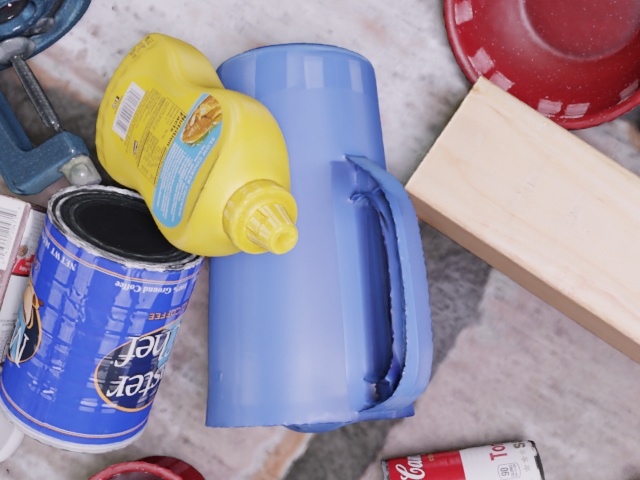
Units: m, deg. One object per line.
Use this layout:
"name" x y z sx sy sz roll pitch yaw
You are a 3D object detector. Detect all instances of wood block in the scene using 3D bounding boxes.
"wood block" 0.164 -0.007 0.697 0.206 0.091 0.090 34 88 5

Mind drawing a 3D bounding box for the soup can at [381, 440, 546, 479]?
"soup can" 0.095 0.172 0.701 0.102 0.068 0.068 -9 86 2

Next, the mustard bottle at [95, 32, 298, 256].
"mustard bottle" -0.068 -0.046 0.625 0.192 0.058 0.096 43 111 46

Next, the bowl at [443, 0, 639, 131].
"bowl" 0.165 -0.157 0.703 0.162 0.055 0.162 14 118 28

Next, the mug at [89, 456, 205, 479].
"mug" -0.102 0.187 0.706 0.117 0.081 0.093 -5 86 3

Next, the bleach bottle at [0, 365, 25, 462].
"bleach bottle" -0.260 0.106 0.637 0.102 0.251 0.068 21 88 4

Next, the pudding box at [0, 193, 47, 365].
"pudding box" -0.214 0.028 0.720 0.039 0.090 0.113 17 87 2

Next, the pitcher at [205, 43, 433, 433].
"pitcher" -0.004 0.001 0.685 0.149 0.145 0.243 -4 83 8

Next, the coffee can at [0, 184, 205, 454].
"coffee can" -0.141 0.050 0.683 0.103 0.102 0.140 24 112 5
